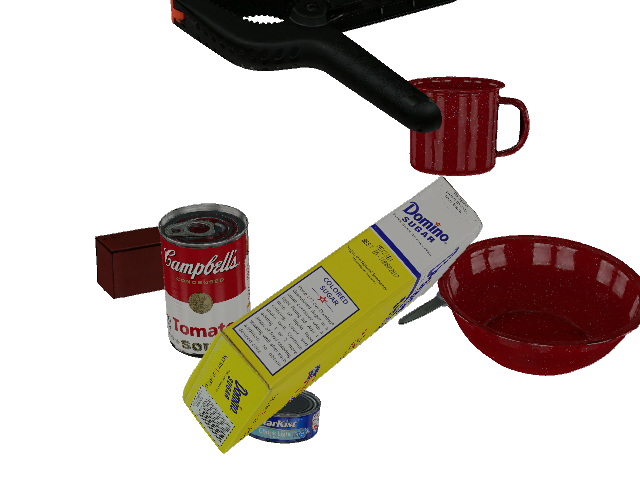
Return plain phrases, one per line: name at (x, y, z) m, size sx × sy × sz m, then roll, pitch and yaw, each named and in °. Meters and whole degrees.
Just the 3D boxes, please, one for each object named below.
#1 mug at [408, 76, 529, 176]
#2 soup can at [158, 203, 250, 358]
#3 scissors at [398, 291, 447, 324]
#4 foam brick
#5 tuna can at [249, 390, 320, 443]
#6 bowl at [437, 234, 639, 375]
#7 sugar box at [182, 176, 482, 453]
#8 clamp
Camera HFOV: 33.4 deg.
mug at (0.137, -0.107, 1.003) m, size 0.117 × 0.081 × 0.093 m, roll 3°, pitch 16°, yaw 11°
soup can at (-0.089, 0.031, 0.828) m, size 0.068 × 0.102 × 0.068 m, roll 0°, pitch 28°, yaw 0°
scissors at (0.143, 0.057, 1.293) m, size 0.201 × 0.016 × 0.096 m, roll -8°, pitch 39°, yaw -37°
foam brick at (-0.184, 0.021, 1.085) m, size 0.078 × 0.051 × 0.053 m, roll -10°, pitch 21°, yaw -28°
tuna can at (-0.043, 0.185, 1.137) m, size 0.086 × 0.034 × 0.086 m, roll 5°, pitch 12°, yaw -1°
bowl at (0.171, 0.057, 0.836) m, size 0.162 × 0.055 × 0.162 m, roll 0°, pitch 30°, yaw 0°
sugar box at (0.009, 0.039, 0.593) m, size 0.175 × 0.048 × 0.093 m, roll -32°, pitch -14°, yaw -33°
clamp at (-0.003, -0.141, 0.738) m, size 0.210 × 0.164 × 0.036 m, roll 5°, pitch -42°, yaw 1°
